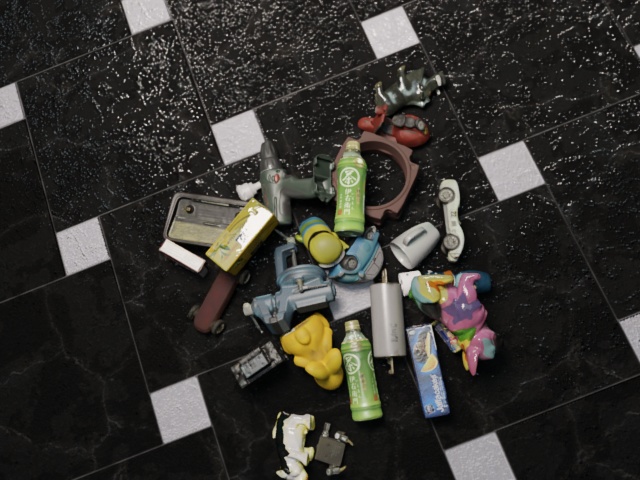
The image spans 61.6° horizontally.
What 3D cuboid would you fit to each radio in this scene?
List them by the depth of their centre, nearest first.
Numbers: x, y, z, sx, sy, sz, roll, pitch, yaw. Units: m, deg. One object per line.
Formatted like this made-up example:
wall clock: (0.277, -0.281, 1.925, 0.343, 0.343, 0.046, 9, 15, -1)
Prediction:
radio: (-0.264, -0.041, 1.348, 0.230, 0.073, 0.131, 9, 81, 7)

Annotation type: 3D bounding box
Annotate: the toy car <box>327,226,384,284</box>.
toy car: (0.097, 0.049, 1.285, 0.103, 0.109, 0.161, 41, 71, -12)

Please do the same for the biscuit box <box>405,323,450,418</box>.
biscuit box: (0.243, 0.293, 1.216, 0.059, 0.063, 0.202, -12, 81, 5)

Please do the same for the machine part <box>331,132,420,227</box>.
machine part: (0.130, -0.151, 1.329, 0.201, 0.087, 0.201, 24, 79, 11)

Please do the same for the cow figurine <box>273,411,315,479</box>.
cow figurine: (-0.064, 0.476, 1.211, 0.098, 0.068, 0.167, 2, 74, 12)

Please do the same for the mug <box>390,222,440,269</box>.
mug: (0.230, 0.000, 1.276, 0.107, 0.109, 0.081, -37, 56, -13)

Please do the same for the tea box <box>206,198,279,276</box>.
tea box: (-0.177, -0.005, 1.246, 0.068, 0.098, 0.169, 37, 86, 10)

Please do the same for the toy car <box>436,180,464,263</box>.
toy car: (0.314, -0.045, 1.289, 0.056, 0.073, 0.201, -5, 76, 6)

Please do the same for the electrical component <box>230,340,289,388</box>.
electrical component: (-0.138, 0.285, 1.229, 0.115, 0.134, 0.058, -36, 75, -1)

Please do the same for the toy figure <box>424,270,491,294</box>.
toy figure: (0.320, 0.100, 1.261, 0.155, 0.064, 0.057, 0, 85, 5)

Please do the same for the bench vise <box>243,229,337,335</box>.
bench vise: (-0.078, 0.099, 1.278, 0.224, 0.128, 0.241, -21, 52, 14)

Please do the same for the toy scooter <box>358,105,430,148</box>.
toy scooter: (0.184, -0.286, 1.329, 0.184, 0.135, 0.075, 11, 77, 7)

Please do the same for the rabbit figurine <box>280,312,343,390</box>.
rabbit figurine: (0.003, 0.264, 1.225, 0.122, 0.162, 0.173, -29, 93, -14)

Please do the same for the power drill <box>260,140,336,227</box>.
power drill: (-0.066, -0.153, 1.317, 0.207, 0.086, 0.232, -7, 81, 32)

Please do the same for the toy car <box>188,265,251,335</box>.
toy car: (-0.243, 0.134, 1.317, 0.089, 0.053, 0.202, 26, 84, 21)

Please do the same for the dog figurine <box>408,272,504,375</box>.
dog figurine: (0.295, 0.179, 1.166, 0.192, 0.108, 0.219, -4, 83, 2)

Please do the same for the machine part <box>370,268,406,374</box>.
machine part: (0.158, 0.187, 1.250, 0.079, 0.079, 0.243, -3, 76, 5)

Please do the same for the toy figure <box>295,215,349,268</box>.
toy figure: (-0.006, -0.001, 1.268, 0.082, 0.089, 0.180, -50, 35, 12)

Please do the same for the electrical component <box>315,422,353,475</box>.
electrical component: (0.030, 0.475, 1.213, 0.078, 0.045, 0.102, 20, 80, 8)

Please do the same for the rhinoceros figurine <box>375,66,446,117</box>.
rhinoceros figurine: (0.229, -0.383, 1.378, 0.190, 0.073, 0.112, -27, 74, 0)
